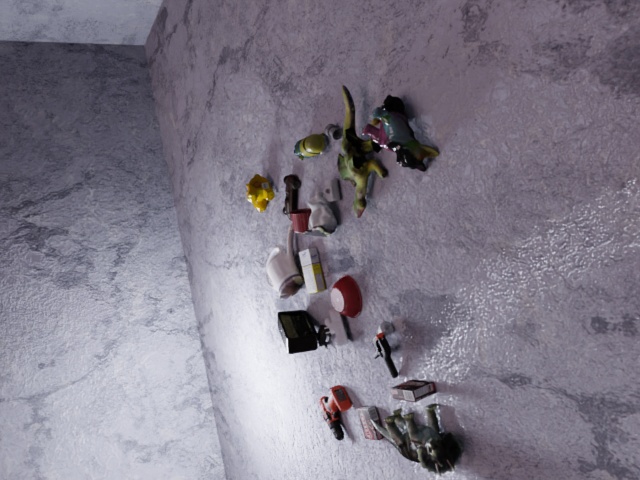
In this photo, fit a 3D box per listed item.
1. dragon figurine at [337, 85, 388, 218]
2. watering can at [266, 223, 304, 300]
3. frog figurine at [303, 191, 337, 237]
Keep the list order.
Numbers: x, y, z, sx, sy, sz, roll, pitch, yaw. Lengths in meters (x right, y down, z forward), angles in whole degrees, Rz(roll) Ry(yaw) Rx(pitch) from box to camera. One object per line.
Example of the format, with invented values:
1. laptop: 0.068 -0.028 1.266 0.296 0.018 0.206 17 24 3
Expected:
1. dragon figurine: 0.099 -0.277 1.702 0.123 0.414 0.240 -9 -10 -22
2. watering can: -0.145 0.107 2.209 0.104 0.228 0.340 -4 -41 -37
3. frog figurine: 0.006 -0.096 1.912 0.122 0.162 0.135 13 -19 -12
